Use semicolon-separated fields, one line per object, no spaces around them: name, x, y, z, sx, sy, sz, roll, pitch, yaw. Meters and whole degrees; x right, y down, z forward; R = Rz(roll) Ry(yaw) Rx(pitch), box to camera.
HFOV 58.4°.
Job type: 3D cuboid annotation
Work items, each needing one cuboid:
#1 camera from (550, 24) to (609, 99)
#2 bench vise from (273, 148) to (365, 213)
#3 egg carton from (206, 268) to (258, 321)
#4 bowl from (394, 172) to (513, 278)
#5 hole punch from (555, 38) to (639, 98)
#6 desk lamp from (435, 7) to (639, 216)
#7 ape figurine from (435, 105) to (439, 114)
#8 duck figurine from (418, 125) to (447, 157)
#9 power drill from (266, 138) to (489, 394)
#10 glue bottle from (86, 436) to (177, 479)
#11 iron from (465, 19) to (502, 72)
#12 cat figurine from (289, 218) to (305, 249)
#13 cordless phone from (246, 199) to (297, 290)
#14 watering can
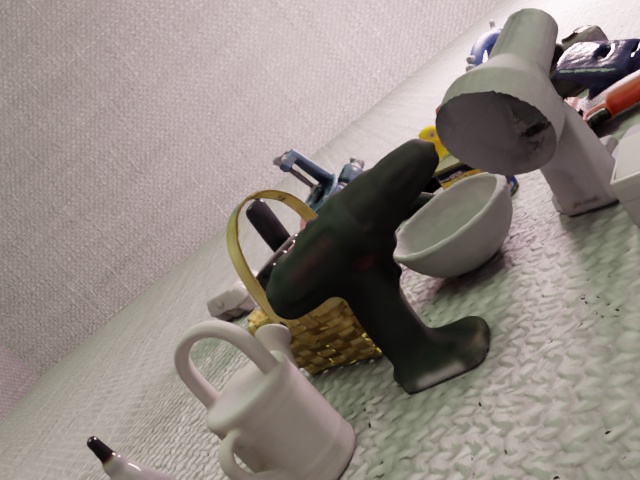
camera;0.407;-0.305;0.989;0.143;0.101;0.137;-37;13;11
bench vise;0.004;-0.126;1.255;0.121;0.220;0.208;-27;19;44
egg carton;-0.187;0.126;1.287;0.150;0.069;0.107;-28;18;42
bowl;0.173;-0.006;0.706;0.167;0.075;0.167;-37;13;11
hole punch;0.408;-0.249;0.820;0.109;0.091;0.101;-49;16;-33
desk lamp;0.242;-0.129;0.613;0.203;0.214;0.117;-48;15;-30
ape figurine;0.272;-0.242;1.176;0.078;0.092;0.076;-41;13;-3
duck figurine;0.226;-0.184;1.126;0.104;0.086;0.078;-22;22;53
power drill;0.067;0.040;0.553;0.229;0.208;0.076;-33;15;28
glue bottle;-0.168;0.256;0.568;0.037;0.173;0.078;-38;14;9
iron;0.367;-0.370;1.226;0.118;0.141;0.259;-24;21;50
cat figurine;0.010;0.004;1.035;0.127;0.118;0.067;-32;15;31
cordless phone;-0.104;0.022;1.143;0.094;0.185;0.148;-22;22;53
watering can;-0.062;0.154;0.567;0.101;0.194;0.172;-39;13;6
